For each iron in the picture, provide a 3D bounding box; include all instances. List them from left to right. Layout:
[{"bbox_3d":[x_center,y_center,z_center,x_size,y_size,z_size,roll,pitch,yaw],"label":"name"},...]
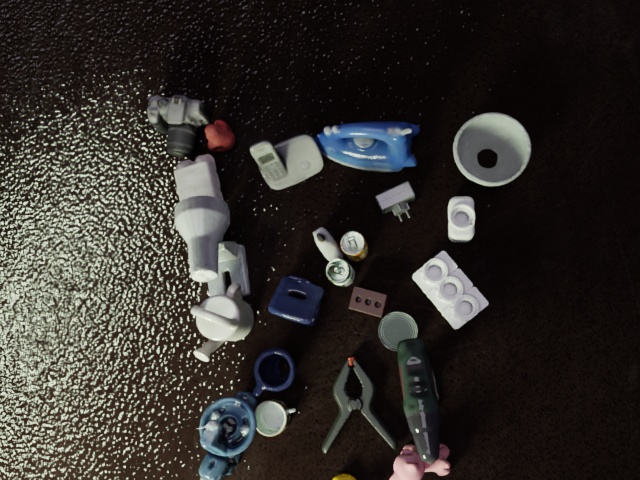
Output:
[{"bbox_3d":[0.094,-0.231,1.297,0.258,0.141,0.119,4,81,10],"label":"iron"}]

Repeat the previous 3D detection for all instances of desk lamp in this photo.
[{"bbox_3d":[-0.236,0.022,1.268,0.118,0.214,0.203,-12,79,7],"label":"desk lamp"}]

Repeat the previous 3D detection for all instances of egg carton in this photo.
[{"bbox_3d":[-0.290,-0.127,1.375,0.107,0.069,0.150,-17,78,6],"label":"egg carton"}]

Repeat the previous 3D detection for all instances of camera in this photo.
[{"bbox_3d":[-0.352,-0.279,1.395,0.143,0.101,0.137,5,81,10],"label":"camera"}]

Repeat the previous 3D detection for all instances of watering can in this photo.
[{"bbox_3d":[-0.218,0.178,1.248,0.100,0.194,0.173,-1,80,9],"label":"watering can"}]

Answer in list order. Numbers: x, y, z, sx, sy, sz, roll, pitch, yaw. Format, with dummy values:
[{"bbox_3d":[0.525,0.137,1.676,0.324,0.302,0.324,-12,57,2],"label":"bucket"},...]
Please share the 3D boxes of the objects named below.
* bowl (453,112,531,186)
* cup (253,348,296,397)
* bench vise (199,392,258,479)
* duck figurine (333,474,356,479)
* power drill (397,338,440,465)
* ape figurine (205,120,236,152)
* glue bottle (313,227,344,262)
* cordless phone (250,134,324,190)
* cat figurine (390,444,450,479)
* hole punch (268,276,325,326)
[{"bbox_3d":[0.380,-0.194,1.281,0.167,0.075,0.167,-1,80,9],"label":"bowl"},{"bbox_3d":[-0.098,0.294,1.260,0.091,0.095,0.118,38,88,13],"label":"cup"},{"bbox_3d":[-0.200,0.427,1.189,0.121,0.220,0.207,3,81,10],"label":"bench vise"},{"bbox_3d":[0.056,0.548,1.198,0.077,0.086,0.104,-24,78,4],"label":"duck figurine"},{"bbox_3d":[0.202,0.314,1.152,0.075,0.208,0.229,-11,79,7],"label":"power drill"},{"bbox_3d":[-0.247,-0.254,1.379,0.076,0.092,0.078,34,87,13],"label":"ape figurine"},{"bbox_3d":[0.012,0.004,1.253,0.037,0.173,0.078,-32,77,3],"label":"glue bottle"},{"bbox_3d":[-0.077,-0.193,1.294,0.147,0.185,0.094,-26,77,4],"label":"cordless phone"},{"bbox_3d":[0.205,0.462,1.173,0.127,0.118,0.067,-6,79,8],"label":"cat figurine"},{"bbox_3d":[-0.052,0.134,1.283,0.108,0.091,0.101,16,83,11],"label":"hole punch"}]
